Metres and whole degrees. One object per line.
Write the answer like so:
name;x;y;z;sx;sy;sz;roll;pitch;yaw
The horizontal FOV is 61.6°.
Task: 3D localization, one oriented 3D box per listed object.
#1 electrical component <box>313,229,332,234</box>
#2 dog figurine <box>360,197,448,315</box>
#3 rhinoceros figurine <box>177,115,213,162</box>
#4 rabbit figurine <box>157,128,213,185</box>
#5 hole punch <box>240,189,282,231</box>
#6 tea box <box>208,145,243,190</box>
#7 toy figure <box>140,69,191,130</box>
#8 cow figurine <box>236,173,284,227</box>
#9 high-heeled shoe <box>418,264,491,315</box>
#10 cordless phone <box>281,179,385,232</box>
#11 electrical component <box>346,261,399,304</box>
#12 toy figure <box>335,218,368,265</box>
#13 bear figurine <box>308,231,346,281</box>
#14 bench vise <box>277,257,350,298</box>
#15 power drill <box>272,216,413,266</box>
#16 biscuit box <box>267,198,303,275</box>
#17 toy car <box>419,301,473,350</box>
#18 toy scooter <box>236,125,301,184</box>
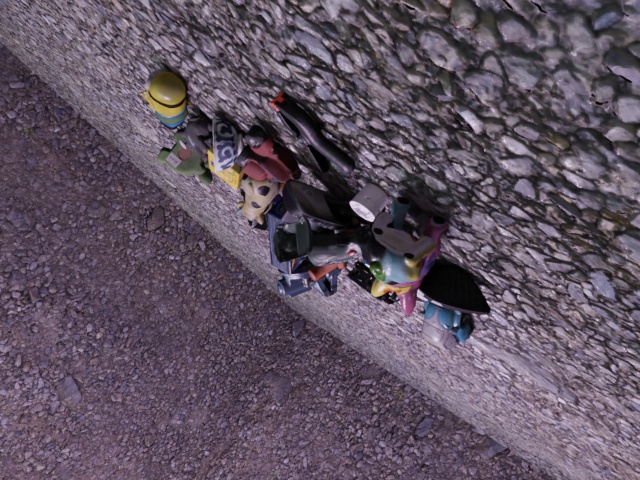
electrical component;-0.002;-0.004;1.189;0.048;0.119;0.075;-1;163;-12
dog figurine;0.132;0.052;0.921;0.109;0.191;0.219;26;134;20
rhinoceros figurine;-0.306;-0.256;1.345;0.112;0.073;0.190;39;168;-11
rabbit figurine;-0.360;-0.240;1.543;0.159;0.121;0.170;32;-174;-6
hole punch;-0.146;-0.097;1.475;0.142;0.092;0.115;17;125;54
tea box;-0.223;-0.194;1.345;0.098;0.068;0.169;38;169;-2
toy figure;-0.338;-0.314;1.217;0.089;0.082;0.180;18;159;2
cow figurine;-0.147;-0.110;1.298;0.085;0.127;0.194;39;166;10
high-heeled shoe;0.227;0.089;1.078;0.249;0.086;0.145;38;171;24
cordless phone;0.023;-0.064;1.045;0.146;0.088;0.184;16;174;-39
electrical component;0.145;0.106;1.338;0.134;0.058;0.115;35;-171;17
toy figure;0.079;0.003;1.143;0.155;0.058;0.064;53;165;32
bear figurine;0.018;0.017;1.294;0.196;0.132;0.120;91;155;-82
bench vise;-0.028;0.055;1.525;0.129;0.224;0.240;-130;27;-67
power drill;0.031;0.000;1.014;0.207;0.086;0.232;-3;171;-44
biscuit box;-0.079;-0.006;1.273;0.063;0.059;0.202;29;146;21
toy car;0.287;0.203;1.258;0.109;0.103;0.161;29;163;39
toy scooter;-0.103;-0.161;1.123;0.135;0.075;0.184;38;163;-5
